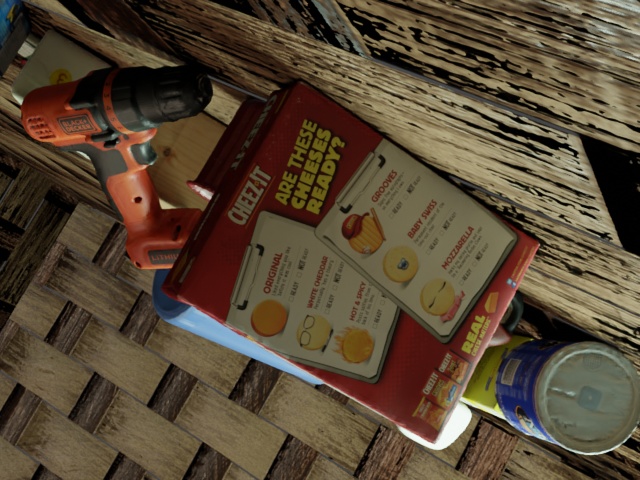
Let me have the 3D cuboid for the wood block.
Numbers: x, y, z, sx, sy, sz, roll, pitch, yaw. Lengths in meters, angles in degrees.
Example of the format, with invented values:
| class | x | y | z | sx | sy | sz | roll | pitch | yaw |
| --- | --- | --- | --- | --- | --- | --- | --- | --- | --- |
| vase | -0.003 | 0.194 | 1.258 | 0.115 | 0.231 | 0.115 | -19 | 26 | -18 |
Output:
| class | x | y | z | sx | sy | sz | roll | pitch | yaw |
| --- | --- | --- | --- | --- | --- | --- | --- | --- | --- |
| wood block | -0.101 | -0.056 | 1.015 | 0.206 | 0.091 | 0.090 | 32 | 172 | -10 |

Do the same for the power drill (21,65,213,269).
| class | x | y | z | sx | sy | sz | roll | pitch | yaw |
| --- | --- | --- | --- | --- | --- | --- | --- | --- | --- |
| power drill | -0.138 | -0.061 | 0.893 | 0.185 | 0.057 | 0.187 | -2 | 130 | 32 |

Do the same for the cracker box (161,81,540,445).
| class | x | y | z | sx | sy | sz | roll | pitch | yaw |
| --- | --- | --- | --- | --- | --- | --- | --- | --- | --- |
| cracker box | 0.023 | 0.018 | 0.739 | 0.213 | 0.164 | 0.072 | 32 | 171 | -18 |

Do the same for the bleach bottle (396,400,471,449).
| class | x | y | z | sx | sy | sz | roll | pitch | yaw |
| --- | --- | --- | --- | --- | --- | --- | --- | --- | --- |
| bleach bottle | 0.083 | 0.148 | 1.328 | 0.102 | 0.068 | 0.251 | 32 | -167 | -39 |

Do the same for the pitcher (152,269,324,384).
| class | x | y | z | sx | sy | sz | roll | pitch | yaw |
| --- | --- | --- | --- | --- | --- | --- | --- | --- | --- |
| pitcher | -0.074 | 0.069 | 1.249 | 0.242 | 0.145 | 0.149 | 25 | 161 | -38 |

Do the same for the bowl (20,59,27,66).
| class | x | y | z | sx | sy | sz | roll | pitch | yaw |
| --- | --- | --- | --- | --- | --- | --- | --- | --- | --- |
| bowl | -0.306 | -0.154 | 1.302 | 0.162 | 0.055 | 0.162 | 29 | 174 | 3 |

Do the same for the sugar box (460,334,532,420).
| class | x | y | z | sx | sy | sz | roll | pitch | yaw |
| --- | --- | --- | --- | --- | --- | --- | --- | --- | --- |
| sugar box | 0.207 | 0.156 | 1.258 | 0.048 | 0.093 | 0.176 | 32 | 172 | -13 |

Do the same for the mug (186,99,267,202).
| class | x | y | z | sx | sy | sz | roll | pitch | yaw |
| --- | --- | --- | --- | --- | --- | --- | --- | --- | --- |
| mug | -0.038 | -0.053 | 0.814 | 0.093 | 0.081 | 0.117 | 33 | 172 | -26 |

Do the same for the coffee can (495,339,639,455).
| class | x | y | z | sx | sy | sz | roll | pitch | yaw |
| --- | --- | --- | --- | --- | --- | --- | --- | --- | --- |
| coffee can | 0.239 | 0.149 | 1.041 | 0.103 | 0.103 | 0.140 | 30 | 173 | -3 |
